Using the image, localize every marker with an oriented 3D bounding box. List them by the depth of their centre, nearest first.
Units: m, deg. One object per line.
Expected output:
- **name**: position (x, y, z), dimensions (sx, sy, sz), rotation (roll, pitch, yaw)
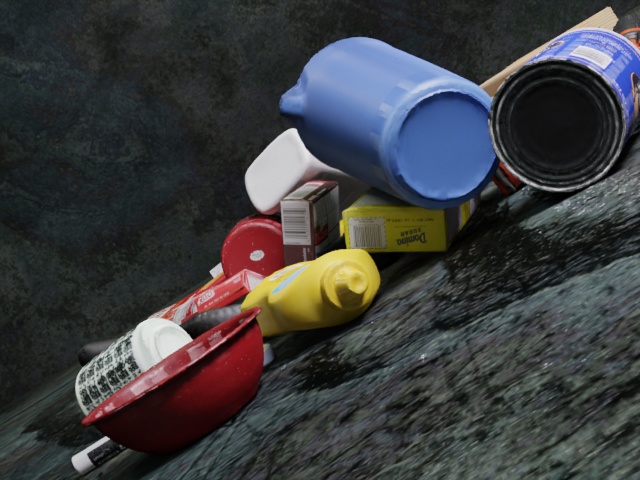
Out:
- **marker**: position (-0.166, 0.170, 0.951), dimensions (0.121, 0.020, 0.020), rotation (-32, 4, 1)

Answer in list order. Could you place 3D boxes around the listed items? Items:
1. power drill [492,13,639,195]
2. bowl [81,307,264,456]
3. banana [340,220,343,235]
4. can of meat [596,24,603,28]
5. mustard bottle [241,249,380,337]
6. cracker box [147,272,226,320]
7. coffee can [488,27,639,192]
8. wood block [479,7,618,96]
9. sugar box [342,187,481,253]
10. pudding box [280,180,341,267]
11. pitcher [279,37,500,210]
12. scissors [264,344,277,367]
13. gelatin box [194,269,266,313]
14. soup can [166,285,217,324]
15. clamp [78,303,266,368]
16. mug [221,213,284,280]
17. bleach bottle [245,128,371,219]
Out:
- **power drill**: position (0.237, -0.132, 1.005), dimensions (0.188, 0.057, 0.184), rotation (-33, 17, 28)
- **bowl**: position (-0.100, 0.116, 0.817), dimensions (0.162, 0.055, 0.162), rotation (-33, 4, 2)
- **banana**: position (0.072, -0.036, 1.409), dimensions (0.197, 0.037, 0.070), rotation (-30, 23, -7)
- **can of meat**: position (0.286, -0.175, 1.171), dimensions (0.102, 0.084, 0.057), rotation (-32, 4, 10)
- **mustard bottle**: position (-0.001, 0.044, 0.907), dimensions (0.096, 0.058, 0.192), rotation (-26, 1, -20)
- **cracker box**: position (-0.137, 0.088, 1.364), dimensions (0.214, 0.072, 0.164), rotation (-33, 3, 8)
- **coffee can**: position (0.201, -0.106, 0.845), dimensions (0.103, 0.103, 0.140), rotation (-30, 5, 31)
- **wood block**: position (0.310, -0.212, 1.397), dimensions (0.090, 0.091, 0.206), rotation (-35, 5, -24)
- **sugar box**: position (0.090, -0.030, 0.995), dimensions (0.093, 0.048, 0.176), rotation (0, 13, 19)
- **pudding box**: position (-0.007, 0.001, 1.125), dimensions (0.039, 0.113, 0.090), rotation (4, 17, 18)
- **pitcher**: position (0.077, -0.105, 0.952), dimensions (0.149, 0.145, 0.243), rotation (-42, 22, -2)
- **scissors**: position (-0.073, 0.111, 0.978), dimensions (0.096, 0.016, 0.201), rotation (-31, 4, 11)
- **gelatin box**: position (-0.076, 0.067, 1.120), dimensions (0.073, 0.030, 0.089), rotation (-31, -32, 28)
- **soup can**: position (-0.129, 0.097, 1.222), dimensions (0.068, 0.068, 0.102), rotation (-36, 4, -40)
- **clamp**: position (-0.127, 0.099, 1.074), dimensions (0.210, 0.036, 0.164), rotation (-24, -21, 34)
- **mug**: position (-0.056, 0.026, 1.182), dimensions (0.093, 0.117, 0.081), rotation (-47, 0, 5)
- **bleach bottle**: position (0.036, -0.062, 1.261), dimensions (0.250, 0.068, 0.103), rotation (11, -46, -46)
